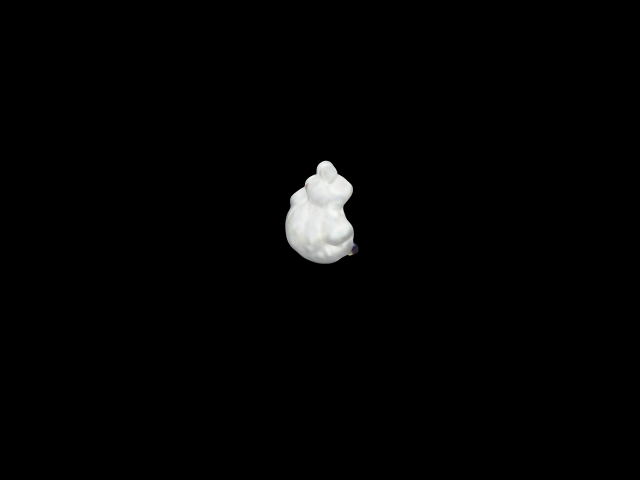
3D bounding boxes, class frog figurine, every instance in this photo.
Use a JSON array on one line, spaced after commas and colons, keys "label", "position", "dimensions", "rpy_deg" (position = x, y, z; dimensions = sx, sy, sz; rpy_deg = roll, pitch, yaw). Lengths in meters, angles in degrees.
[{"label": "frog figurine", "position": [0.003, -0.043, 0.850], "dimensions": [0.123, 0.140, 0.155], "rpy_deg": [-22, -36, -17]}]
